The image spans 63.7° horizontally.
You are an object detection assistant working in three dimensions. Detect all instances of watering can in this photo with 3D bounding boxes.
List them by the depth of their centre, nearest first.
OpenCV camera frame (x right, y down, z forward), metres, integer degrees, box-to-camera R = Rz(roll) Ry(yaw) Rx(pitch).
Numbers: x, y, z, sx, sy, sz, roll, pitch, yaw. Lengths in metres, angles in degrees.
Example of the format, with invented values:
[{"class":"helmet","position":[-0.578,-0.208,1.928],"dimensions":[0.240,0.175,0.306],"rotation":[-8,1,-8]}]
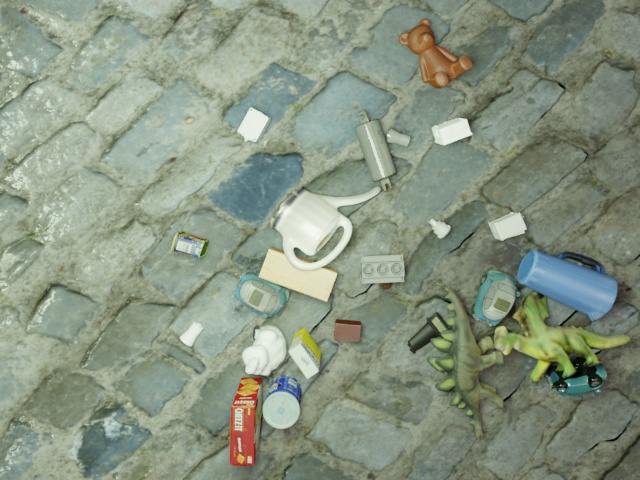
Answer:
[{"class":"watering can","position":[0.005,-0.075,1.486],"dimensions":[0.225,0.102,0.352],"rotation":[36,70,9]}]

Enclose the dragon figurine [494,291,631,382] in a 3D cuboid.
[{"class":"dragon figurine","position":[0.677,0.258,1.483],"dimensions":[0.412,0.120,0.245],"rotation":[-19,75,-17]}]

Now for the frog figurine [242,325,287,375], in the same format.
[{"class":"frog figurine","position":[-0.156,0.319,1.469],"dimensions":[0.122,0.160,0.137],"rotation":[15,93,-2]}]
